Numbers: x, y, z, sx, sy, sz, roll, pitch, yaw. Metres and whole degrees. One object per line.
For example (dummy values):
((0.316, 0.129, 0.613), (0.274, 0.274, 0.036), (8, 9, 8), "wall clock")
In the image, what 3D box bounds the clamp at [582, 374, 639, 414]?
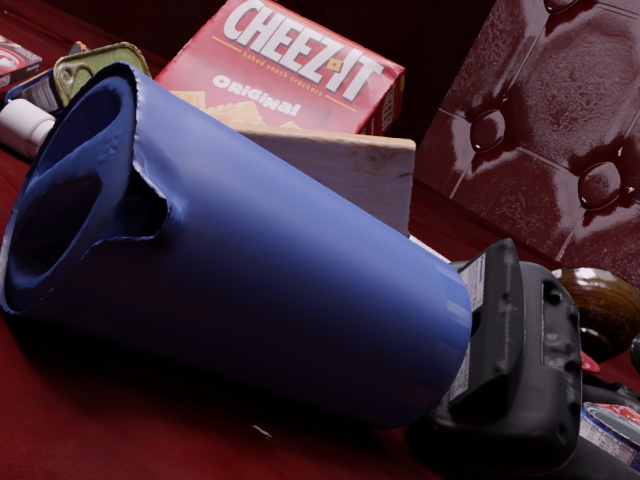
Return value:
((0.287, 0.160, 1.039), (0.171, 0.039, 0.120), (21, 14, 1), "clamp")

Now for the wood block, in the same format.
((-0.045, -0.032, 0.710), (0.206, 0.091, 0.090), (5, 8, 2), "wood block")

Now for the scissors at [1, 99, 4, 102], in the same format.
((-0.312, -0.141, 1.041), (0.201, 0.016, 0.096), (24, 9, -22), "scissors")

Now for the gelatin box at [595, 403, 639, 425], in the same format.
((0.282, 0.176, 0.943), (0.073, 0.030, 0.089), (34, 10, 36), "gelatin box")

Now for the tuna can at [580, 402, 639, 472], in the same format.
((0.242, 0.167, 0.856), (0.086, 0.034, 0.086), (27, 8, -4), "tuna can")

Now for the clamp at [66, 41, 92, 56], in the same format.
((-0.215, -0.137, 1.071), (0.164, 0.036, 0.210), (0, 38, -47), "clamp")

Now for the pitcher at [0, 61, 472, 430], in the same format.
((-0.042, 0.015, 0.581), (0.242, 0.145, 0.149), (27, 37, -31), "pitcher")

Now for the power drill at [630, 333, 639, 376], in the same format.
((0.316, 0.164, 0.842), (0.184, 0.057, 0.187), (52, 14, -1), "power drill")

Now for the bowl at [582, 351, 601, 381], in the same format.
((0.168, 0.099, 0.963), (0.162, 0.055, 0.162), (27, 8, -4), "bowl")

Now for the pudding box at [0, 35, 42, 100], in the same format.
((-0.337, -0.175, 1.015), (0.113, 0.039, 0.090), (27, 25, 7), "pudding box")

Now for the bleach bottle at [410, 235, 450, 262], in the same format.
((0.138, 0.056, 1.123), (0.251, 0.068, 0.102), (31, 9, 5), "bleach bottle")

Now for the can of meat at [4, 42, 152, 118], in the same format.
((-0.210, -0.126, 0.925), (0.084, 0.057, 0.101), (-14, 10, 40), "can of meat")

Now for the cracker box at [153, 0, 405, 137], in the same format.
((-0.055, -0.085, 0.848), (0.164, 0.213, 0.072), (29, -27, 14), "cracker box")
